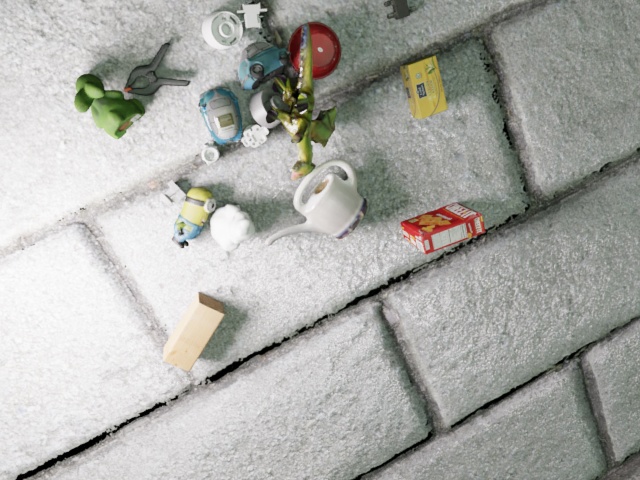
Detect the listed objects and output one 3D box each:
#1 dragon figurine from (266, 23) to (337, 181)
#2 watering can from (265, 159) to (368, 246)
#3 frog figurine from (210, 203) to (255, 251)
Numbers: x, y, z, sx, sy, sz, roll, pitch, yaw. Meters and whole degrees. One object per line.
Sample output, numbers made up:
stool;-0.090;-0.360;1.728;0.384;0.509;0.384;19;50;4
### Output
dragon figurine;-0.026;-0.368;1.456;0.242;0.123;0.410;12;94;-62
watering can;0.005;-0.079;1.565;0.222;0.105;0.347;36;92;-22
frog figurine;-0.252;-0.031;1.475;0.122;0.161;0.136;11;102;-17
